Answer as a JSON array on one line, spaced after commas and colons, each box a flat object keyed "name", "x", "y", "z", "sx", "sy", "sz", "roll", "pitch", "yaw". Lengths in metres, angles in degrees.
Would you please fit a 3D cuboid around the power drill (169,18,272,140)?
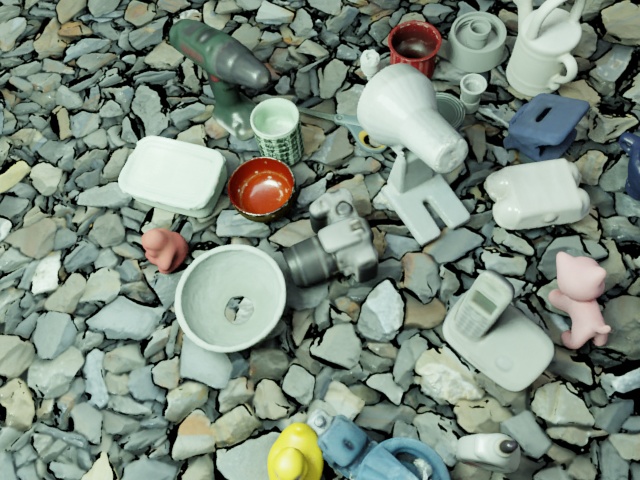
[{"name": "power drill", "x": -0.150, "y": -0.265, "z": 0.958, "sx": 0.229, "sy": 0.208, "sz": 0.076, "roll": 39, "pitch": 74, "yaw": 19}]

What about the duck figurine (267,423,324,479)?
[{"name": "duck figurine", "x": -0.036, "y": 0.295, "z": 0.762, "sx": 0.077, "sy": 0.086, "sz": 0.104, "roll": 8, "pitch": 67, "yaw": 9}]

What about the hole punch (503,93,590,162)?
[{"name": "hole punch", "x": 0.371, "y": -0.192, "z": 0.947, "sx": 0.101, "sy": 0.091, "sz": 0.109, "roll": 37, "pitch": 74, "yaw": 19}]

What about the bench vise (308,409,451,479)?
[{"name": "bench vise", "x": 0.065, "y": 0.285, "z": 0.685, "sx": 0.207, "sy": 0.220, "sz": 0.121, "roll": 17, "pitch": 68, "yaw": 12}]

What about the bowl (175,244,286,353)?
[{"name": "bowl", "x": -0.128, "y": 0.095, "z": 0.867, "sx": 0.167, "sy": 0.075, "sz": 0.167, "roll": -2, "pitch": 66, "yaw": 4}]

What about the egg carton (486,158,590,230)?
[{"name": "egg carton", "x": 0.343, "y": -0.069, "z": 0.906, "sx": 0.150, "sy": 0.069, "sz": 0.107, "roll": -9, "pitch": 65, "yaw": 1}]

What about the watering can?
[{"name": "watering can", "x": 0.377, "y": -0.345, "z": 0.959, "sx": 0.101, "sy": 0.194, "sz": 0.172, "roll": -42, "pitch": 69, "yaw": -13}]

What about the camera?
[{"name": "camera", "x": 0.008, "y": 0.003, "z": 0.883, "sx": 0.137, "sy": 0.101, "sz": 0.143, "roll": -22, "pitch": 66, "yaw": -5}]

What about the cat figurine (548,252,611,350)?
[{"name": "cat figurine", "x": 0.374, "y": 0.080, "z": 0.809, "sx": 0.067, "sy": 0.118, "sz": 0.127, "roll": -12, "pitch": 65, "yaw": -1}]

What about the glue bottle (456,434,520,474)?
[{"name": "glue bottle", "x": 0.217, "y": 0.261, "z": 0.709, "sx": 0.078, "sy": 0.173, "sz": 0.037, "roll": 8, "pitch": 67, "yaw": 9}]

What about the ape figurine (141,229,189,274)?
[{"name": "ape figurine", "x": -0.253, "y": 0.010, "z": 0.906, "sx": 0.076, "sy": 0.092, "sz": 0.077, "roll": -13, "pitch": 65, "yaw": -1}]

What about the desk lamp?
[{"name": "desk lamp", "x": 0.151, "y": -0.132, "z": 0.870, "sx": 0.118, "sy": 0.214, "sz": 0.203, "roll": -29, "pitch": 66, "yaw": -8}]

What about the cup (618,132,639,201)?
[{"name": "cup", "x": 0.508, "y": -0.110, "z": 0.897, "sx": 0.092, "sy": 0.095, "sz": 0.117, "roll": -41, "pitch": 69, "yaw": -13}]

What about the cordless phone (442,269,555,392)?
[{"name": "cordless phone", "x": 0.246, "y": 0.117, "z": 0.765, "sx": 0.147, "sy": 0.185, "sz": 0.094, "roll": 37, "pitch": 74, "yaw": 19}]
